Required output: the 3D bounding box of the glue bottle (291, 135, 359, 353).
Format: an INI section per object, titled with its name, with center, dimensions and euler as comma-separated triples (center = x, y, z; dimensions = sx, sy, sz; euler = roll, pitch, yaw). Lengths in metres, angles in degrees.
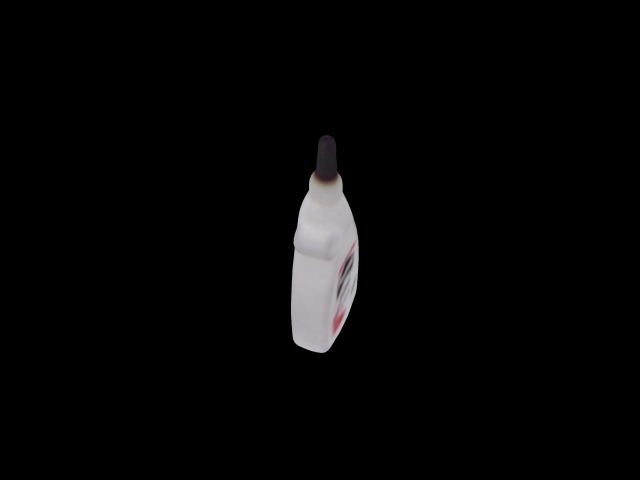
[glue bottle]
center = 0.004, 0.001, 0.400
dimensions = 0.037, 0.173, 0.078
euler = 13, 47, 13
